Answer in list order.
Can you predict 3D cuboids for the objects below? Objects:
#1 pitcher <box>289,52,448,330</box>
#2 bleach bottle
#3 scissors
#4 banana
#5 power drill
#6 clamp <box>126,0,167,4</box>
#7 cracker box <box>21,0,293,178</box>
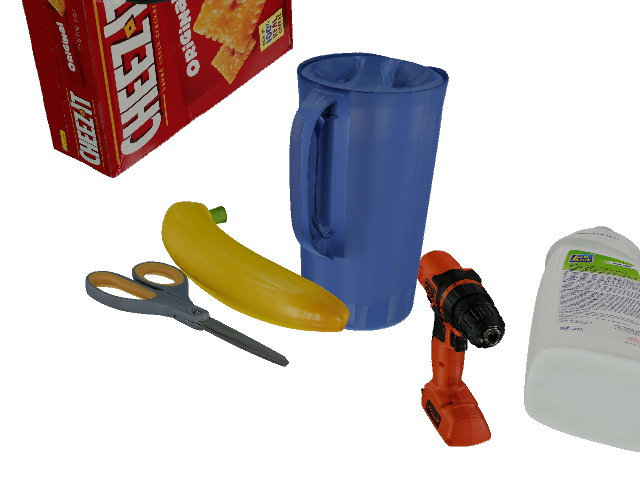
[{"bbox_3d":[0.034,-0.041,0.973,0.149,0.243,0.145,-2,24,-11],"label":"pitcher"},{"bbox_3d":[0.209,0.051,0.778,0.102,0.068,0.250,13,26,11],"label":"bleach bottle"},{"bbox_3d":[-0.101,0.056,0.895,0.202,0.016,0.096,16,23,17],"label":"scissors"},{"bbox_3d":[-0.056,0.010,0.678,0.069,0.037,0.198,-11,27,-25],"label":"banana"},{"bbox_3d":[0.150,0.122,1.141,0.057,0.188,0.184,-6,23,-10],"label":"power drill"},{"bbox_3d":[-0.023,-0.150,0.554,0.171,0.039,0.120,4,42,10],"label":"clamp"},{"bbox_3d":[-0.108,-0.170,0.779,0.072,0.164,0.213,26,49,25],"label":"cracker box"}]
